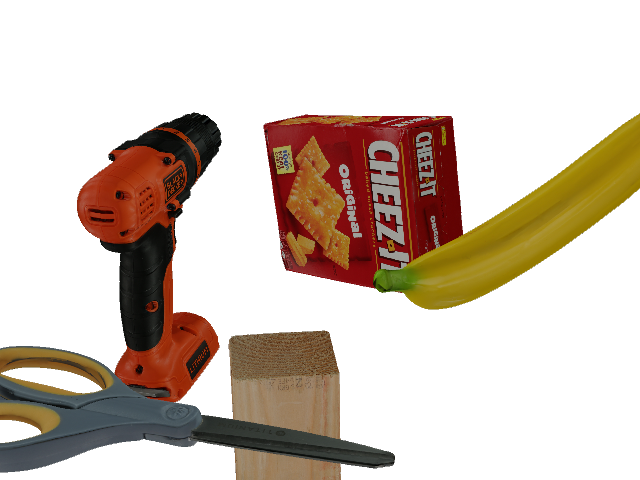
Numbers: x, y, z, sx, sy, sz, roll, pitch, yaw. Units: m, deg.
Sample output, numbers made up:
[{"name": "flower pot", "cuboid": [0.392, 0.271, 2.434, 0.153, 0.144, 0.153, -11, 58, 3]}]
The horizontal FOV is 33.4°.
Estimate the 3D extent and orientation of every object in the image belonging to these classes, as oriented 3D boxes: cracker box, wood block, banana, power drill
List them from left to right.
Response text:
[{"name": "power drill", "cuboid": [-0.116, 0.010, 0.794, 0.057, 0.188, 0.184, 4, 24, 18]}, {"name": "wood block", "cuboid": [-0.030, 0.192, 0.931, 0.090, 0.206, 0.091, -3, 19, -6]}, {"name": "cracker box", "cuboid": [0.040, -0.040, 1.065, 0.071, 0.164, 0.214, -18, 17, -37]}, {"name": "banana", "cuboid": [0.121, -0.013, 0.583, 0.198, 0.037, 0.069, -32, -14, 0]}]

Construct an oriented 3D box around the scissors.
[{"name": "scissors", "cuboid": [-0.079, 0.086, 0.458, 0.202, 0.016, 0.096, 14, 27, 26]}]
